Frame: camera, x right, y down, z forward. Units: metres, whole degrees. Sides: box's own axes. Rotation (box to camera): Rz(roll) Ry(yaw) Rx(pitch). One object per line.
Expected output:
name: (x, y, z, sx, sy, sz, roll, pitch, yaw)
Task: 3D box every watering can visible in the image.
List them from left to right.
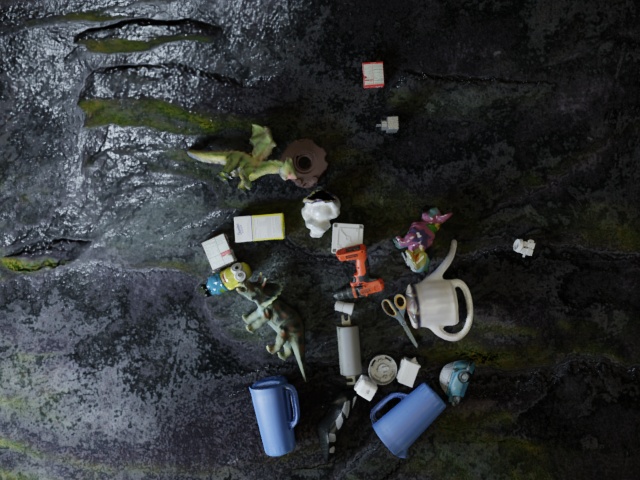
watering can: (0.406, 0.176, 1.788, 0.224, 0.102, 0.352, -6, 74, 2)

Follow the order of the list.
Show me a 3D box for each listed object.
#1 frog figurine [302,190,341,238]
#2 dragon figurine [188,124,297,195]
frog figurine: (0.006, -0.092, 1.826, 0.137, 0.125, 0.156, -9, 124, -6)
dragon figurine: (-0.263, -0.307, 1.836, 0.413, 0.120, 0.244, 33, 80, 16)
